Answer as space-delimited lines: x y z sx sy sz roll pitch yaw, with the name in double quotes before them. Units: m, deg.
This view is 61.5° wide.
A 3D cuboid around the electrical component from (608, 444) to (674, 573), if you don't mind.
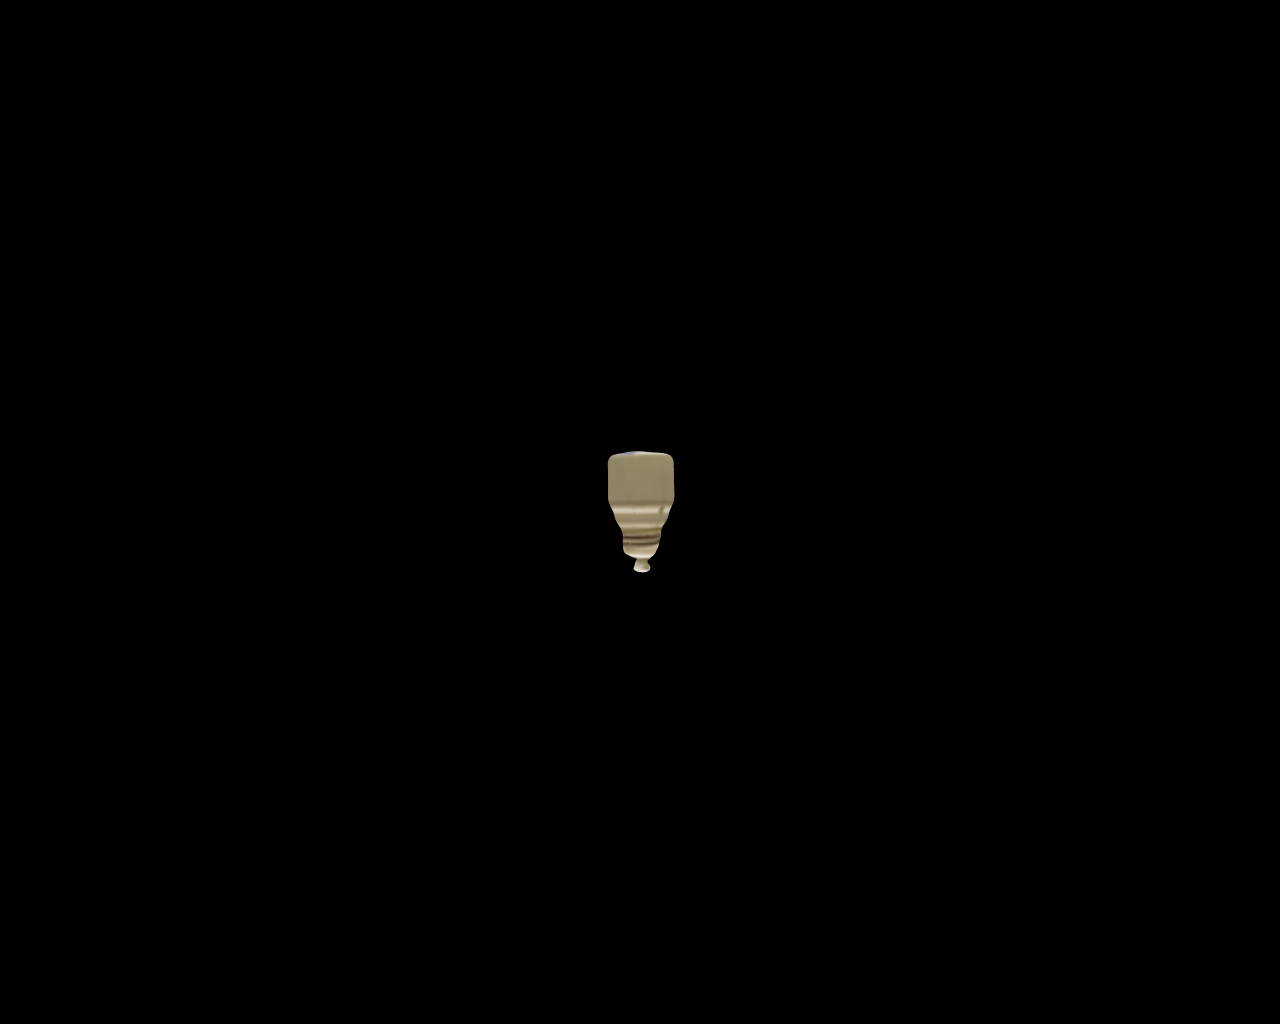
"electrical component" 0.001 -0.003 0.650 0.040 0.078 0.040 0 0 0
